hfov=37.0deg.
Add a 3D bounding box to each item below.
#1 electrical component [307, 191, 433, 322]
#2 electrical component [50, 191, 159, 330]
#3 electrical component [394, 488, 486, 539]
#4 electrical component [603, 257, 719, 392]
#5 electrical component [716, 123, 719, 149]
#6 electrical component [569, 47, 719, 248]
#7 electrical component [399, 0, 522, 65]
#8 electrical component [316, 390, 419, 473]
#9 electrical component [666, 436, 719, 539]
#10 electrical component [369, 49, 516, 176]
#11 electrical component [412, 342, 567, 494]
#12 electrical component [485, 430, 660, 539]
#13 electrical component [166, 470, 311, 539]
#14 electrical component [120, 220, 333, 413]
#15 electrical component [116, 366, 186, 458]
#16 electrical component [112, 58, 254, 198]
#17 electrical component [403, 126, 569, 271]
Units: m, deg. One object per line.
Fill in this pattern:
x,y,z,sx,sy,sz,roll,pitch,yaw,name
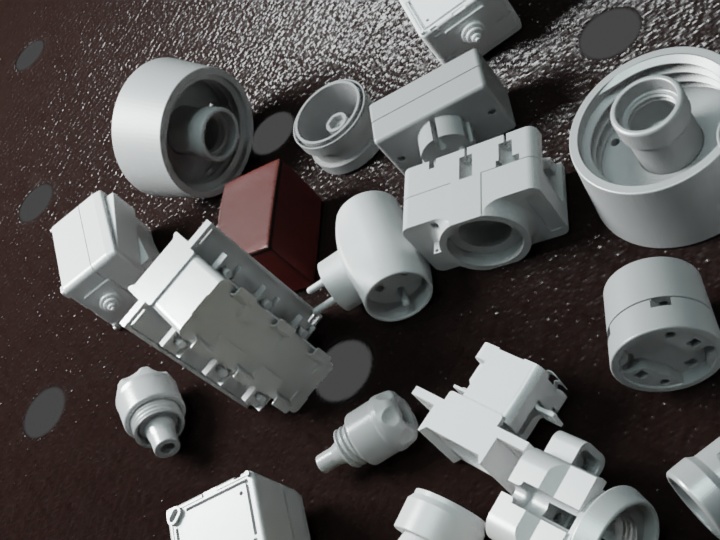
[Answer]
0.000,0.000,0.684,0.079,0.043,0.077,-33,45,14,electrical component
-0.189,-0.006,0.823,0.061,0.062,0.096,-37,44,11,electrical component
0.034,0.145,0.549,0.045,0.045,0.055,13,68,43,electrical component
0.150,0.026,0.539,0.055,0.055,0.047,-22,45,24,electrical component
0.219,-0.042,0.517,0.044,0.077,0.079,-51,44,-5,electrical component
0.168,-0.073,0.593,0.108,0.060,0.108,-21,49,26,electrical component
0.069,-0.186,0.758,0.062,0.061,0.096,-34,53,14,electrical component
0.002,0.097,0.618,0.061,0.035,0.035,-34,44,16,electrical component
0.169,0.093,0.486,0.046,0.040,0.040,-39,43,-1,electrical component
0.056,-0.088,0.701,0.083,0.047,0.075,-26,47,22,electrical component
0.073,0.077,0.572,0.081,0.042,0.063,22,71,45,electrical component
0.102,0.122,0.505,0.057,0.058,0.078,20,73,48,electrical component
-0.060,0.171,0.597,0.062,0.061,0.096,-29,53,18,electrical component
-0.074,0.036,0.658,0.078,0.121,0.063,-50,46,-3,electrical component
-0.137,0.098,0.720,0.043,0.043,0.062,-41,44,6,electrical component
-0.127,-0.105,0.819,0.060,0.108,0.108,12,67,36,electrical component
0.075,-0.038,0.647,0.089,0.050,0.055,-18,50,28,electrical component
